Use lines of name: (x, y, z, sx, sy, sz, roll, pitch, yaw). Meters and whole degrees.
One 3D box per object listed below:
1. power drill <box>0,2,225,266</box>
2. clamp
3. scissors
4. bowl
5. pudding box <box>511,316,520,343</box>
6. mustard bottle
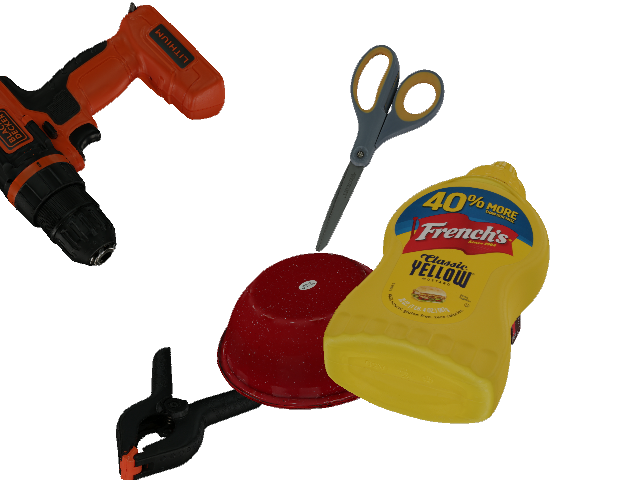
power drill: (-0.166, -0.088, 0.816, 0.187, 0.184, 0.057, -36, -15, -27)
clamp: (-0.144, 0.159, 1.002, 0.120, 0.039, 0.171, 19, 30, 26)
scissors: (0.057, -0.082, 0.978, 0.096, 0.202, 0.016, 7, -11, 10)
bowl: (-0.006, 0.057, 0.828, 0.162, 0.055, 0.162, -7, 32, 4)
pudding box: (0.148, 0.056, 1.091, 0.114, 0.039, 0.090, 20, -33, 26)
mustard bottle: (0.080, 0.015, 0.615, 0.096, 0.058, 0.191, 12, 43, 20)
